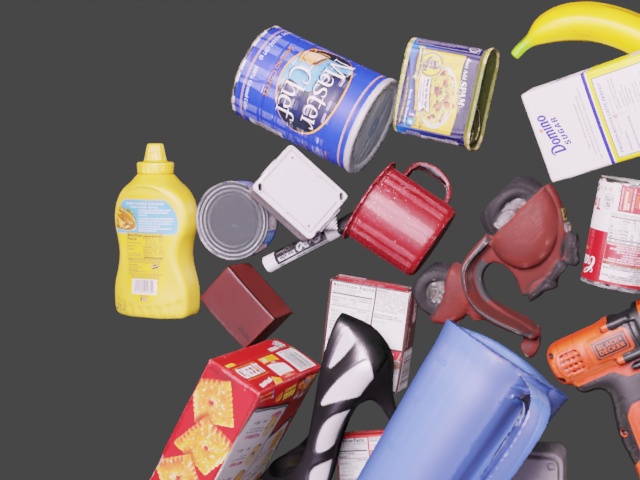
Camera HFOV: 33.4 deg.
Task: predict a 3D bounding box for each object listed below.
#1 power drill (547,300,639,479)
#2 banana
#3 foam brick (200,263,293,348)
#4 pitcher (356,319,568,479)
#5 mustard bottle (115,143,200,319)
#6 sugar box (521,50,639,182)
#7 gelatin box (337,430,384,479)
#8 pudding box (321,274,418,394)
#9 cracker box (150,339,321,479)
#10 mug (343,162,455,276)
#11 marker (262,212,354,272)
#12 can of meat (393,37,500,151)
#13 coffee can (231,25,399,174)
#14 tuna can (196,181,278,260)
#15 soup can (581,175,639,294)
[{"bbox_3d":[0.334,0.146,1.013,0.185,0.057,0.188,-28,83,24],"label":"power drill"},{"bbox_3d":[0.285,-0.185,1.012,0.198,0.037,0.070,19,120,19],"label":"banana"},{"bbox_3d":[-0.080,0.071,1.160,0.053,0.051,0.078,-45,80,19],"label":"foam brick"},{"bbox_3d":[0.116,0.208,0.992,0.145,0.149,0.243,33,92,27],"label":"pitcher"},{"bbox_3d":[-0.182,-0.011,1.185,0.096,0.058,0.191,3,97,26],"label":"mustard bottle"},{"bbox_3d":[0.286,-0.123,0.987,0.177,0.048,0.093,-16,99,36],"label":"sugar box"},{"bbox_3d":[0.058,0.247,1.135,0.073,0.030,0.089,-7,86,21],"label":"gelatin box"},{"bbox_3d":[0.051,0.098,1.121,0.090,0.039,0.113,10,97,20],"label":"pudding box"},{"bbox_3d":[-0.101,0.215,1.122,0.072,0.164,0.214,33,105,17],"label":"cracker box"},{"bbox_3d":[0.089,-0.027,1.077,0.081,0.093,0.117,34,69,9],"label":"mug"},{"bbox_3d":[-0.007,0.001,1.143,0.121,0.020,0.020,-27,86,20],"label":"marker"},{"bbox_3d":[0.124,-0.146,1.061,0.084,0.057,0.102,14,99,20],"label":"can of meat"},{"bbox_3d":[-0.004,-0.143,1.083,0.140,0.102,0.103,28,104,16],"label":"coffee can"},{"bbox_3d":[-0.090,-0.022,1.163,0.086,0.033,0.086,2,96,20],"label":"tuna can"},{"bbox_3d":[0.289,-0.006,1.008,0.069,0.068,0.102,11,98,19],"label":"soup can"}]
